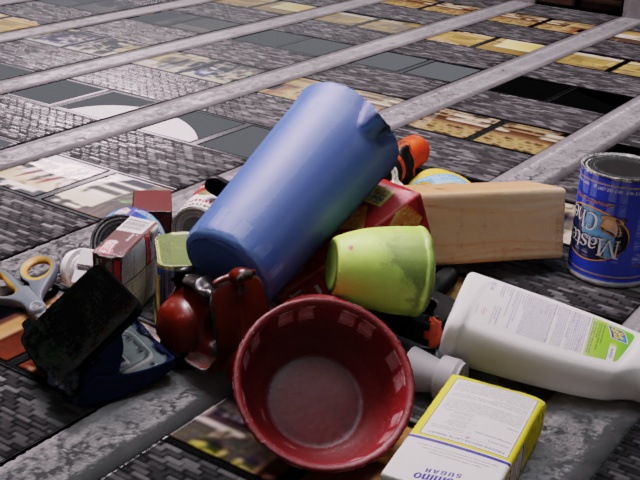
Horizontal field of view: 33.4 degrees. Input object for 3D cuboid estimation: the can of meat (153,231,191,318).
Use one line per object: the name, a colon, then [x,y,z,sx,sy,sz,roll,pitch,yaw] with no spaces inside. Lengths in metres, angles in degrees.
can of meat: [-0.152,0.047,1.160,0.057,0.084,0.102,-3,23,-11]

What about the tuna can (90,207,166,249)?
tuna can: [-0.223,0.005,1.249,0.086,0.086,0.033,6,21,9]

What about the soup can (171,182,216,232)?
soup can: [-0.143,-0.029,1.363,0.068,0.068,0.102,7,24,10]

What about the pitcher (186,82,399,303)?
pitcher: [-0.036,-0.043,1.129,0.145,0.149,0.242,24,54,22]

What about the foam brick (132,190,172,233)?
foam brick: [-0.215,-0.027,1.369,0.051,0.053,0.078,-1,23,-8]

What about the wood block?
wood block: [0.189,-0.022,1.319,0.205,0.090,0.091,-3,10,-19]

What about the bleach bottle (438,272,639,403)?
bleach bottle: [0.250,0.114,1.050,0.251,0.068,0.102,19,45,13]

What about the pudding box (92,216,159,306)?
pudding box: [-0.213,0.035,1.173,0.039,0.090,0.113,10,23,11]

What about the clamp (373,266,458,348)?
clamp: [0.107,0.067,1.184,0.164,0.036,0.210,-5,17,-17]

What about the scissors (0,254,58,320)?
scissors: [-0.298,0.064,1.171,0.202,0.016,0.096,21,46,37]

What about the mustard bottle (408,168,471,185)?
mustard bottle: [0.168,-0.055,1.466,0.096,0.058,0.192,-11,25,-6]

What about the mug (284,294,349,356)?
mug: [-0.006,0.100,1.049,0.093,0.081,0.117,-4,24,-16]

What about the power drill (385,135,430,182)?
power drill: [0.043,-0.101,1.516,0.188,0.057,0.184,1,19,32]

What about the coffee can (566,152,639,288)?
coffee can: [0.363,-0.025,1.311,0.103,0.140,0.103,2,23,-1]

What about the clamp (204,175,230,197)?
clamp: [-0.061,-0.017,1.338,0.171,0.039,0.120,12,49,-34]

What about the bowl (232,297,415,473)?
bowl: [0.000,0.134,0.947,0.162,0.055,0.162,5,62,-9]

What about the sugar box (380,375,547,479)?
sugar box: [0.125,0.183,0.915,0.093,0.048,0.176,13,29,23]

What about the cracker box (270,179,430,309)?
cracker box: [-0.008,0.001,1.213,0.213,0.072,0.164,-35,38,-24]

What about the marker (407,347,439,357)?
marker: [0.150,0.120,1.099,0.121,0.020,0.020,1,23,-3]
